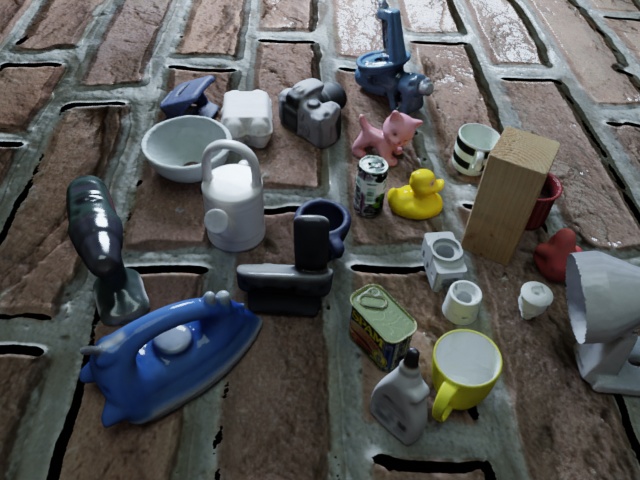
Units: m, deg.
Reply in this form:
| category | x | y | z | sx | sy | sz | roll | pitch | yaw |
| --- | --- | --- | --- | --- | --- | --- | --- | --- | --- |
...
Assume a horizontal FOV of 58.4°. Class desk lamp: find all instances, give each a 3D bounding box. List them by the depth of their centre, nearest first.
| category | x | y | z | sx | sy | sz | roll | pitch | yaw |
| --- | --- | --- | --- | --- | --- | --- | --- | --- | --- |
| desk lamp | 0.416 | 0.109 | 0.774 | 0.203 | 0.214 | 0.118 | 5 | 46 | 2 |

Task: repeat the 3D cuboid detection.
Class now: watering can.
| category | x | y | z | sx | sy | sz | roll | pitch | yaw |
| --- | --- | --- | --- | --- | --- | --- | --- | --- | --- |
| watering can | -0.140 | -0.074 | 0.929 | 0.101 | 0.194 | 0.172 | -7 | 47 | -10 |

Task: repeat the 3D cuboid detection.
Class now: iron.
| category | x | y | z | sx | sy | sz | roll | pitch | yaw |
| --- | --- | --- | --- | --- | --- | --- | --- | --- | --- |
| iron | -0.191 | 0.130 | 0.768 | 0.259 | 0.141 | 0.118 | -28 | 54 | -26 |

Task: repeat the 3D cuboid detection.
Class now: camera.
| category | x | y | z | sx | sy | sz | roll | pitch | yaw |
| --- | --- | --- | --- | --- | --- | --- | --- | --- | --- |
| camera | 0.002 | -0.285 | 1.203 | 0.137 | 0.101 | 0.142 | -33 | 56 | -30 |

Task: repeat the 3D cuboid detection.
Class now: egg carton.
| category | x | y | z | sx | sy | sz | roll | pitch | yaw |
| --- | --- | --- | --- | --- | --- | --- | --- | --- | --- |
| egg carton | -0.152 | -0.253 | 1.185 | 0.107 | 0.069 | 0.150 | -3 | 47 | -6 |

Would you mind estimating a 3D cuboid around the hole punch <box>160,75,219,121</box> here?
| category | x | y | z | sx | sy | sz | roll | pitch | yaw |
| --- | --- | --- | --- | --- | --- | --- | --- | --- | --- |
| hole punch | -0.278 | -0.295 | 1.203 | 0.101 | 0.091 | 0.109 | 14 | 47 | 10 |

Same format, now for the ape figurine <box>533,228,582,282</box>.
| category | x | y | z | sx | sy | sz | roll | pitch | yaw |
| --- | --- | --- | --- | --- | --- | --- | --- | --- | --- |
| ape figurine | 0.397 | 0.018 | 0.943 | 0.077 | 0.092 | 0.076 | 17 | 48 | 13 |

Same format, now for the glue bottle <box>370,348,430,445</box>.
| category | x | y | z | sx | sy | sz | roll | pitch | yaw |
| --- | --- | --- | --- | --- | --- | --- | --- | --- | --- |
| glue bottle | 0.105 | 0.186 | 0.710 | 0.037 | 0.173 | 0.078 | -33 | 56 | -29 |

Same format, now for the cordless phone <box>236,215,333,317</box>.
| category | x | y | z | sx | sy | sz | roll | pitch | yaw |
| --- | --- | --- | --- | --- | --- | --- | --- | --- | --- |
| cordless phone | -0.051 | 0.024 | 0.847 | 0.147 | 0.185 | 0.094 | 0 | 46 | -3 |

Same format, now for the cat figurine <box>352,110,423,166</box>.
| category | x | y | z | sx | sy | sz | roll | pitch | yaw |
| --- | --- | --- | --- | --- | --- | --- | --- | --- | --- |
| cat figurine | 0.133 | -0.214 | 1.132 | 0.127 | 0.118 | 0.067 | 17 | 48 | 12 |

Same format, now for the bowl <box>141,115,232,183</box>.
| category | x | y | z | sx | sy | sz | roll | pitch | yaw |
| --- | --- | --- | --- | --- | --- | --- | --- | --- | --- |
| bowl | -0.248 | -0.160 | 1.087 | 0.167 | 0.075 | 0.167 | 2 | 46 | -2 |

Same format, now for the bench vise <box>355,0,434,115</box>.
| category | x | y | z | sx | sy | sz | roll | pitch | yaw |
| --- | --- | --- | --- | --- | --- | --- | --- | --- | --- |
| bench vise | 0.171 | -0.396 | 1.236 | 0.207 | 0.220 | 0.122 | 26 | 50 | 20 |

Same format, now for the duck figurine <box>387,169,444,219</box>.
| category | x | y | z | sx | sy | sz | roll | pitch | yaw |
| --- | --- | --- | --- | --- | --- | --- | --- | --- | --- |
| duck figurine | 0.176 | -0.091 | 1.038 | 0.104 | 0.086 | 0.077 | 2 | 46 | -1 |

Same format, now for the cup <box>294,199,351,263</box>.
| category | x | y | z | sx | sy | sz | roll | pitch | yaw |
| --- | --- | --- | --- | --- | --- | --- | --- | --- | --- |
| cup | 0.009 | 0.003 | 0.932 | 0.092 | 0.095 | 0.117 | -17 | 50 | -18 |

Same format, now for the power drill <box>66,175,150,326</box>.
| category | x | y | z | sx | sy | sz | roll | pitch | yaw |
| --- | --- | --- | --- | --- | --- | --- | --- | --- | --- |
| power drill | -0.304 | 0.023 | 0.816 | 0.076 | 0.208 | 0.229 | -18 | 50 | -19 |
